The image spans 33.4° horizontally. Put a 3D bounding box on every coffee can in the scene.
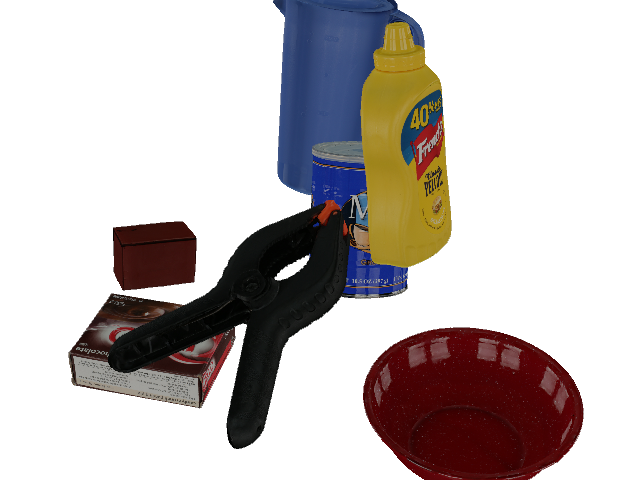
[{"bbox_3d":[0.040,-0.023,1.069,0.103,0.140,0.103,2,13,-1],"label":"coffee can"}]

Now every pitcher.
[{"bbox_3d":[0.022,-0.178,1.287,0.144,0.243,0.149,-7,28,-26],"label":"pitcher"}]

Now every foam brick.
[{"bbox_3d":[-0.172,0.015,1.105,0.078,0.051,0.053,-6,22,-20],"label":"foam brick"}]

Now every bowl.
[{"bbox_3d":[0.112,0.136,0.802,0.162,0.055,0.162,0,36,0],"label":"bowl"}]

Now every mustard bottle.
[{"bbox_3d":[0.069,-0.081,0.872,0.058,0.191,0.096,9,27,32],"label":"mustard bottle"}]

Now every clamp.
[{"bbox_3d":[-0.034,0.046,0.645,0.120,0.171,0.039,37,-19,34],"label":"clamp"}]

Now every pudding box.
[{"bbox_3d":[-0.136,0.089,0.874,0.113,0.039,0.090,7,30,11],"label":"pudding box"}]
